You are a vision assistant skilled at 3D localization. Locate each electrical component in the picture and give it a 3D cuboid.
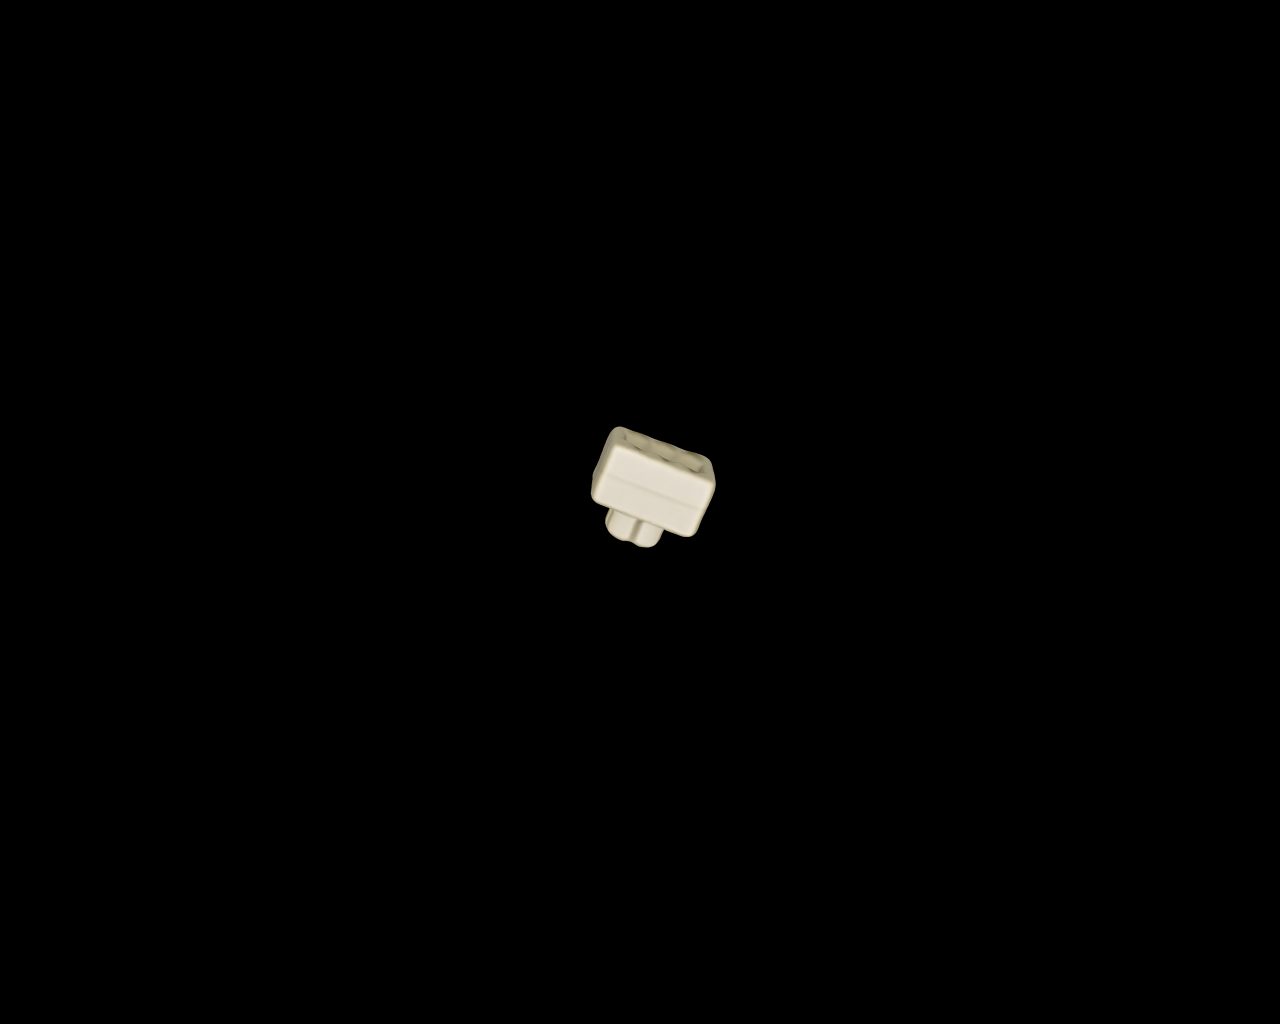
[{"bbox_3d":[0.001,-0.003,0.650,0.066,0.076,0.047,21,18,-7],"label":"electrical component"}]
